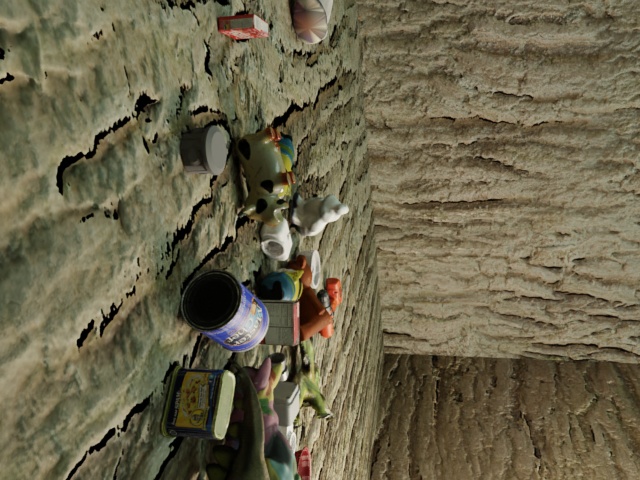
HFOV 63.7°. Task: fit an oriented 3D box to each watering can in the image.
[{"bbox_3d":[-0.025,-0.723,1.486,0.339,0.104,0.230,74,21,-51],"label":"watering can"}]

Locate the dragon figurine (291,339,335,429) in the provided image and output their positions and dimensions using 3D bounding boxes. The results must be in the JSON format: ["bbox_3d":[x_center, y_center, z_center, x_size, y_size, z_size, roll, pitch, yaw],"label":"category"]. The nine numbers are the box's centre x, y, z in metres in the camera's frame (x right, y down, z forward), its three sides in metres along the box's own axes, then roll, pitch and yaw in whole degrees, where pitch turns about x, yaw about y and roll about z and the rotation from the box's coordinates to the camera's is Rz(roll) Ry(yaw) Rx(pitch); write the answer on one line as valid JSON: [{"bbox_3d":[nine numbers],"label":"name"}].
[{"bbox_3d":[-0.049,0.359,1.369,0.402,0.122,0.248,73,7,-61],"label":"dragon figurine"}]

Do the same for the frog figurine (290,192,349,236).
[{"bbox_3d":[0.004,-0.073,1.442,0.140,0.159,0.120,-63,151,-64],"label":"frog figurine"}]
